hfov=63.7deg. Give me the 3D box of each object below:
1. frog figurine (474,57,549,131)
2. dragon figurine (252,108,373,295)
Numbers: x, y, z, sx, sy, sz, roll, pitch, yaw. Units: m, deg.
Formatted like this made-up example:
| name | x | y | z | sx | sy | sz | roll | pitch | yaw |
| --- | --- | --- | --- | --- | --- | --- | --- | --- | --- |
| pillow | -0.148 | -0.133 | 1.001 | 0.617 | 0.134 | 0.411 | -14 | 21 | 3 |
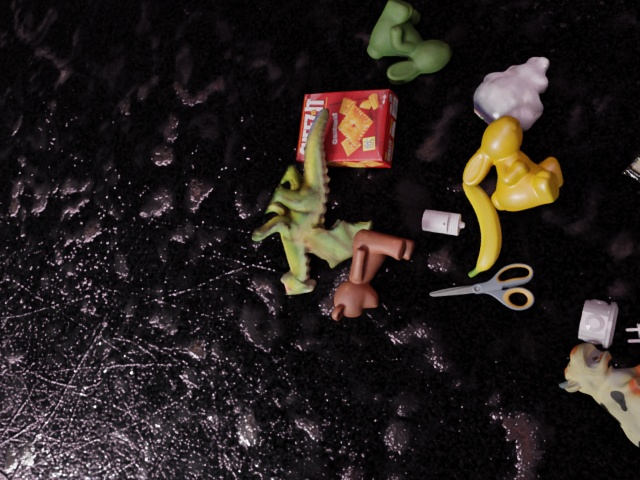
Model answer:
| name | x | y | z | sx | sy | sz | roll | pitch | yaw |
| --- | --- | --- | --- | --- | --- | --- | --- | --- | --- |
| frog figurine | 0.382 | -0.286 | 0.997 | 0.157 | 0.122 | 0.140 | -50 | 45 | 22 |
| dragon figurine | 0.003 | -0.057 | 1.137 | 0.243 | 0.123 | 0.406 | 30 | 102 | -2 |
